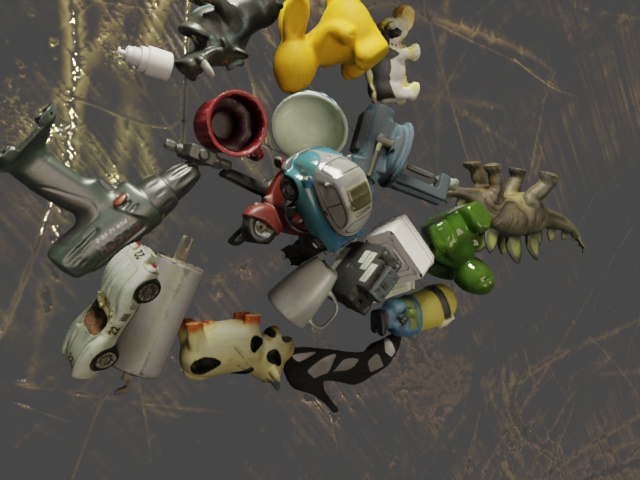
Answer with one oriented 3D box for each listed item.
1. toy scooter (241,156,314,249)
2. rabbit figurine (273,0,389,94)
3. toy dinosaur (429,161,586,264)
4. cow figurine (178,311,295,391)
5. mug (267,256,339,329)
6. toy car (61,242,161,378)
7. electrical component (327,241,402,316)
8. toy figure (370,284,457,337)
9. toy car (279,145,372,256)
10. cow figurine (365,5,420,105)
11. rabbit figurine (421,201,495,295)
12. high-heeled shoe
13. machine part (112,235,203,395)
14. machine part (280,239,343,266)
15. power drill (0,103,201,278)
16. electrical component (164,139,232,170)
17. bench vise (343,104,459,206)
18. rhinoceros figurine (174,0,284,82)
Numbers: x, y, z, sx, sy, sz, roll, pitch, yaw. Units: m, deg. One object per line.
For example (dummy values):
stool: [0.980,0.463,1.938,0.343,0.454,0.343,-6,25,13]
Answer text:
toy scooter: [-0.034,-0.055,0.837,0.184,0.075,0.135,7,89,-36]
rabbit figurine: [-0.003,-0.304,0.839,0.173,0.122,0.162,-35,113,-2]
toy dinosaur: [0.421,-0.056,1.149,0.471,0.105,0.198,7,102,-23]
cow figurine: [-0.126,0.179,0.853,0.195,0.086,0.127,0,92,-34]
mug: [-0.014,0.087,0.881,0.110,0.081,0.107,42,97,10]
toy car: [-0.280,0.095,0.720,0.056,0.074,0.201,21,107,-51]
electrical component: [0.072,0.063,0.928,0.058,0.134,0.115,45,76,-29]
toy figure: [0.185,0.137,1.038,0.180,0.082,0.089,-5,118,-24]
toy car: [0.021,-0.061,0.770,0.109,0.103,0.161,-29,102,-36]
cow figurine: [0.120,-0.323,0.938,0.098,0.068,0.167,-6,100,-25]
rabbit figurine: [0.260,0.033,1.029,0.121,0.159,0.170,-30,93,-23]
high-heeled shoe: [0.041,0.203,0.987,0.145,0.086,0.249,51,49,4]
machine part: [-0.236,0.108,0.777,0.079,0.079,0.243,24,85,-32]
machine part: [-0.002,-0.003,0.929,0.139,0.039,0.084,-31,118,-26]
power drill: [-0.300,-0.080,0.713,0.232,0.086,0.207,-49,127,-13]
electrical component: [-0.179,-0.124,0.783,0.094,0.063,0.021,21,87,-32]
bench vise: [0.130,-0.112,0.933,0.240,0.129,0.223,19,68,-14]
rhinoceros figurine: [-0.137,-0.308,0.780,0.190,0.073,0.112,-47,129,-20]
